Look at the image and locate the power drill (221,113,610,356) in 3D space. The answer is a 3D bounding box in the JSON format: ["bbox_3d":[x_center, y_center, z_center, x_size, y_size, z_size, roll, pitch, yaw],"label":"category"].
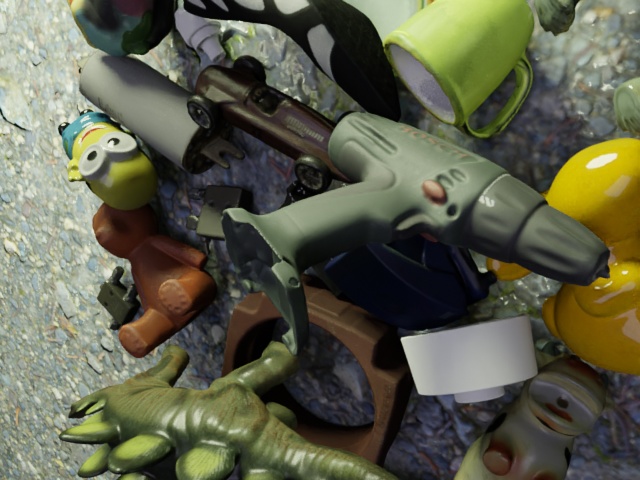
[{"bbox_3d":[0.049,-0.007,0.379,0.232,0.207,0.085,45,157,37],"label":"power drill"}]

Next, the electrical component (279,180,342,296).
[{"bbox_3d":[-0.001,-0.002,0.570,0.119,0.048,0.075,47,121,9],"label":"electrical component"}]

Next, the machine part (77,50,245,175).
[{"bbox_3d":[-0.188,-0.149,0.612,0.243,0.079,0.079,35,117,14],"label":"machine part"}]

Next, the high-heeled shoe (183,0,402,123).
[{"bbox_3d":[-0.038,-0.182,0.501,0.145,0.086,0.248,-33,87,39],"label":"high-heeled shoe"}]

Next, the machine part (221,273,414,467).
[{"bbox_3d":[-0.004,0.151,0.593,0.201,0.087,0.201,20,111,22],"label":"machine part"}]

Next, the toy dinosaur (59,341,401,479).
[{"bbox_3d":[-0.097,0.181,0.488,0.472,0.198,0.105,-7,104,31],"label":"toy dinosaur"}]

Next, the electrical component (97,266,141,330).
[{"bbox_3d":[-0.289,0.085,0.765,0.063,0.021,0.094,42,120,12],"label":"electrical component"}]

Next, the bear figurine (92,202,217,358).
[{"bbox_3d":[-0.218,0.021,0.651,0.120,0.132,0.196,-41,89,19],"label":"bear figurine"}]

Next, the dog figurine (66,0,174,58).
[{"bbox_3d":[-0.191,-0.283,0.496,0.219,0.108,0.191,-166,64,-68],"label":"dog figurine"}]

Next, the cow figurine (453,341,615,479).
[{"bbox_3d":[0.193,0.179,0.487,0.086,0.127,0.194,31,130,18],"label":"cow figurine"}]

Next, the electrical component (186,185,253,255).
[{"bbox_3d":[-0.111,-0.022,0.629,0.102,0.045,0.078,1,76,26],"label":"electrical component"}]

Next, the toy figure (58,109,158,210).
[{"bbox_3d":[-0.252,-0.101,0.641,0.180,0.089,0.082,35,92,46],"label":"toy figure"}]

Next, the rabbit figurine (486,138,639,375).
[{"bbox_3d":[0.221,0.003,0.413,0.163,0.122,0.173,10,131,49],"label":"rabbit figurine"}]

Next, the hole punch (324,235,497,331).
[{"bbox_3d":[0.075,0.032,0.488,0.116,0.092,0.142,58,153,7],"label":"hole punch"}]

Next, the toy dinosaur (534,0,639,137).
[{"bbox_3d":[0.256,-0.187,0.343,0.192,0.131,0.405,-27,79,3],"label":"toy dinosaur"}]

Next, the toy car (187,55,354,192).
[{"bbox_3d":[-0.039,-0.121,0.531,0.202,0.089,0.053,32,148,19],"label":"toy car"}]
